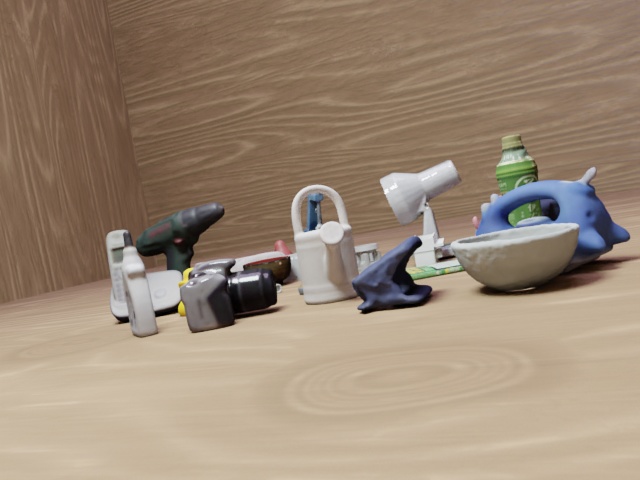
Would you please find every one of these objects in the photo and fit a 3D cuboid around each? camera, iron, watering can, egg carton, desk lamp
[{"bbox_3d":[-0.144,0.079,0.930,0.136,0.101,0.143,-10,2,2],"label":"camera"},{"bbox_3d":[0.325,-0.024,0.890,0.119,0.141,0.257,-12,3,-40],"label":"iron"},{"bbox_3d":[0.011,0.003,0.957,0.101,0.194,0.172,-12,3,-30],"label":"watering can"},{"bbox_3d":[-0.160,0.074,1.502,0.151,0.069,0.107,-12,3,-32],"label":"egg carton"},{"bbox_3d":[0.251,-0.064,1.297,0.203,0.213,0.118,-10,3,13],"label":"desk lamp"}]

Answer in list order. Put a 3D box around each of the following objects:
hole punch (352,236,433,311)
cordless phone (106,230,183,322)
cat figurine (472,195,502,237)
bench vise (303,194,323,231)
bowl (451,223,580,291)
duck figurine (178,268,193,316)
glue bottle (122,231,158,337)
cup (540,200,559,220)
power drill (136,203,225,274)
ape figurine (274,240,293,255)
[{"bbox_3d":[0.098,0.046,0.808,0.101,0.091,0.109,-9,3,21],"label":"hole punch"},{"bbox_3d":[-0.360,0.065,1.168,0.147,0.185,0.094,-11,3,-9],"label":"cordless phone"},{"bbox_3d":[0.368,-0.032,1.196,0.128,0.118,0.067,-11,3,-25],"label":"cat figurine"},{"bbox_3d":[-0.022,-0.029,1.551,0.122,0.220,0.206,-12,3,-42],"label":"bench vise"},{"bbox_3d":[0.264,0.027,0.768,0.167,0.075,0.167,-10,2,1],"label":"bowl"},{"bbox_3d":[-0.238,0.096,1.117,0.077,0.086,0.105,-9,3,25],"label":"duck figurine"},{"bbox_3d":[-0.303,0.070,0.943,0.037,0.173,0.078,-12,3,-28],"label":"glue bottle"},{"bbox_3d":[0.455,-0.034,1.137,0.091,0.095,0.118,-9,3,23],"label":"cup"},{"bbox_3d":[-0.289,0.037,1.245,0.229,0.208,0.076,-9,3,22],"label":"power drill"},{"bbox_3d":[-0.108,0.046,1.667,0.078,0.092,0.076,-11,3,-11],"label":"ape figurine"}]
